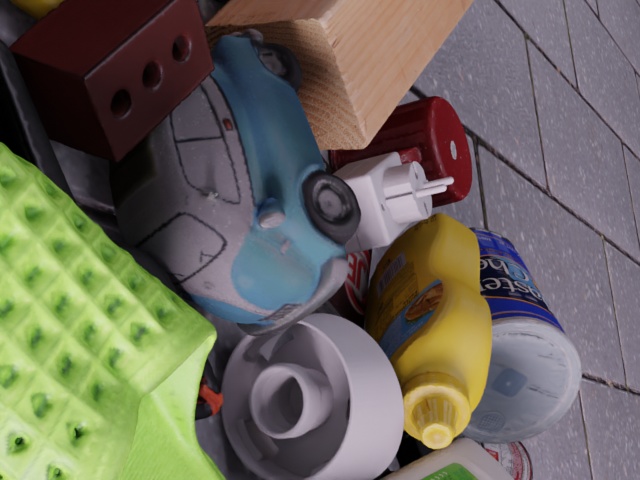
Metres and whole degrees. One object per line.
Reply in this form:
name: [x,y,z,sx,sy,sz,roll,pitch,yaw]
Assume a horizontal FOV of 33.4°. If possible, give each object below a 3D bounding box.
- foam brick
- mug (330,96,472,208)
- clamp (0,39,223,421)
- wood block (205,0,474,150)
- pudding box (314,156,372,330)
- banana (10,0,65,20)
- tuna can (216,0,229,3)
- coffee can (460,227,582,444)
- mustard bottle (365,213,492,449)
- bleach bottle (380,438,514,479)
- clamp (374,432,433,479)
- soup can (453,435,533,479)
foam brick: [-0.097,-0.085,0.503,0.078,0.051,0.053,-50,149,-29]
mug: [0.059,-0.060,0.801,0.117,0.082,0.093,-11,88,-63]
clamp: [-0.117,0.033,0.470,0.210,0.036,0.164,53,38,-34]
wood block: [0.025,-0.154,0.692,0.205,0.090,0.091,-54,135,-38]
pudding box: [-0.005,0.001,0.698,0.113,0.039,0.090,49,37,-43]
banana: [-0.109,-0.147,0.567,0.197,0.037,0.069,-40,116,-61]
tuna can: [-0.061,-0.200,0.688,0.086,0.034,0.086,36,47,-52]
coffee can: [0.121,0.067,0.788,0.102,0.103,0.140,61,7,-27]
mustard bottle: [0.066,0.063,0.658,0.058,0.096,0.191,32,24,-13]
bleach bottle: [0.019,0.193,0.564,0.250,0.068,0.103,-18,60,-43]
clamp: [0.035,0.168,0.680,0.120,0.039,0.171,30,32,-20]
soup can: [0.113,0.172,0.814,0.102,0.069,0.068,30,52,-54]
